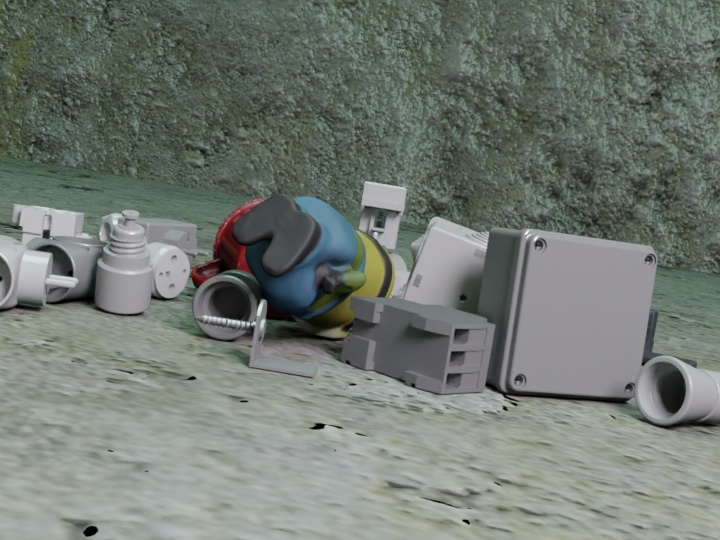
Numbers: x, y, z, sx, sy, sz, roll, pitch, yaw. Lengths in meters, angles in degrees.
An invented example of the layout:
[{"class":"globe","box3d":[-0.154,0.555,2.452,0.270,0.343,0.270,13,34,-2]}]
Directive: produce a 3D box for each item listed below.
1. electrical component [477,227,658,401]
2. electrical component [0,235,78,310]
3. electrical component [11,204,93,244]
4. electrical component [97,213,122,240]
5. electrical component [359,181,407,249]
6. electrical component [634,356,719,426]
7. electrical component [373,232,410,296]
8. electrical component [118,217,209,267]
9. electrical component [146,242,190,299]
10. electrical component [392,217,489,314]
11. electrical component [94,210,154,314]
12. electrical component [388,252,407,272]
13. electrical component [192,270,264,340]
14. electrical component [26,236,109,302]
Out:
[{"class":"electrical component","box3d":[0.139,0.030,0.737,0.109,0.108,0.056,7,3,-24]},{"class":"electrical component","box3d":[-0.233,0.004,0.730,0.079,0.043,0.077,8,6,-10]},{"class":"electrical component","box3d":[-0.258,-0.022,0.892,0.066,0.055,0.048,9,5,-4]},{"class":"electrical component","box3d":[-0.242,-0.037,1.136,0.062,0.043,0.043,5,6,-45]},{"class":"electrical component","box3d":[0.020,-0.053,1.066,0.042,0.063,0.081,10,6,0]},{"class":"electrical component","box3d":[0.216,0.081,0.697,0.065,0.044,0.044,11,3,-36]},{"class":"electrical component","box3d":[0.000,0.000,0.992,0.138,0.073,0.052,7,6,-22]},{"class":"electrical component","box3d":[-0.185,-0.022,1.055,0.076,0.047,0.083,12,6,25]},{"class":"electrical component","box3d":[-0.174,-0.002,0.883,0.055,0.045,0.045,13,7,31]},{"class":"electrical component","box3d":[0.079,0.017,0.809,0.100,0.099,0.048,21,11,4]},{"class":"electrical component","box3d":[-0.169,-0.004,0.775,0.040,0.078,0.040,9,20,-3]},{"class":"electrical component","box3d":[-0.024,-0.002,1.084,0.074,0.052,0.138,5,8,-40]},{"class":"electrical component","box3d":[-0.091,0.023,0.755,0.045,0.045,0.055,9,5,2]},{"class":"electrical component","box3d":[-0.228,-0.004,0.808,0.079,0.044,0.077,11,6,16]}]
